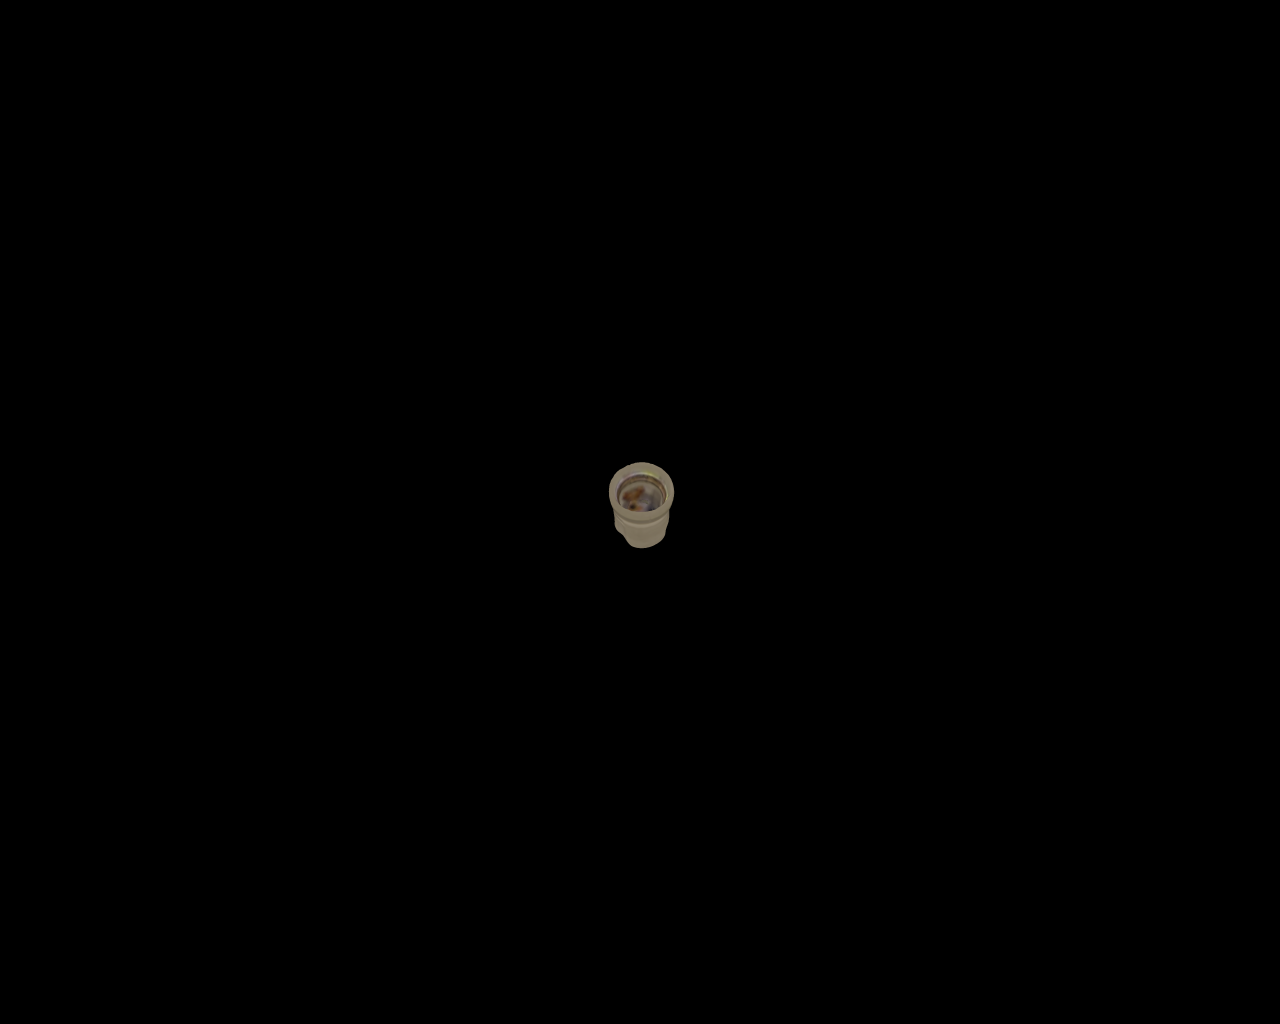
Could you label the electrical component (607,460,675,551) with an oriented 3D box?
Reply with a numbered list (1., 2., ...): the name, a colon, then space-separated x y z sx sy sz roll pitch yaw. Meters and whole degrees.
1. electrical component: 0.001 -0.003 0.650 0.040 0.040 0.046 0 -34 0
